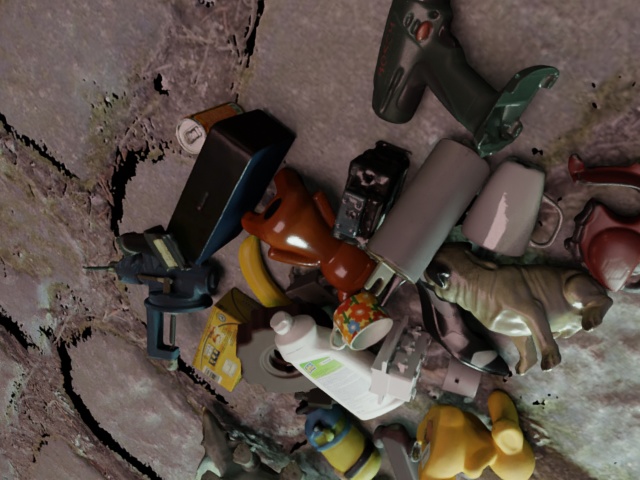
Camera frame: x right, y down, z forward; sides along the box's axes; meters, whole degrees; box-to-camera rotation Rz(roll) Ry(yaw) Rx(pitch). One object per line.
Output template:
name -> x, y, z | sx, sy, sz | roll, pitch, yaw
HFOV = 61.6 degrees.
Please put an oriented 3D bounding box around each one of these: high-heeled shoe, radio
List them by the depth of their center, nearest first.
high-heeled shoe -> 0.198, 0.082, 0.760 | 0.249, 0.086, 0.145 | 32, 96, -11
radio -> -0.135, -0.079, 0.795 | 0.073, 0.131, 0.229 | 40, 126, 5

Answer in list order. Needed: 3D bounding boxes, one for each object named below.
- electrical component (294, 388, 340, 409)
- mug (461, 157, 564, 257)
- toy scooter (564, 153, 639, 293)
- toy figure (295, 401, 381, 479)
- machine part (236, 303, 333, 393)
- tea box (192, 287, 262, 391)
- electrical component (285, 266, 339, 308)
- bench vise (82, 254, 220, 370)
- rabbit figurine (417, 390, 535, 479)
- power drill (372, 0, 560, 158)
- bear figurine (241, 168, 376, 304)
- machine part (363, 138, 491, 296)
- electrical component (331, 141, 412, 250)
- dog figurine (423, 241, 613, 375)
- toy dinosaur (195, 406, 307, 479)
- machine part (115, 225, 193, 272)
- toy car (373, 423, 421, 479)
electrical component -> 0.004, 0.259, 0.937 | 0.094, 0.063, 0.021 | 3, 142, 13
mug -> 0.240, -0.040, 0.652 | 0.110, 0.081, 0.107 | 22, 114, 18
toy scooter -> 0.335, -0.032, 0.609 | 0.135, 0.075, 0.183 | 21, 119, 17
toy figure -> 0.034, 0.355, 0.960 | 0.089, 0.082, 0.180 | -31, 95, 38
machine part -> -0.054, 0.183, 0.887 | 0.179, 0.056, 0.179 | -2, 126, -2
tea box -> -0.161, 0.183, 0.980 | 0.098, 0.068, 0.169 | 34, 124, 8
electrical component -> -0.006, 0.068, 0.860 | 0.078, 0.045, 0.102 | 35, 134, -28
bench vise -> -0.289, 0.115, 0.970 | 0.224, 0.129, 0.240 | 3, 99, 6
rabbit figurine -> 0.249, 0.307, 0.822 | 0.173, 0.122, 0.162 | 20, 114, 1
power drill -> 0.148, -0.206, 0.583 | 0.207, 0.086, 0.231 | 45, 134, 25
bear figurine -> -0.001, -0.001, 0.793 | 0.195, 0.132, 0.120 | 35, 93, -27
machine part -> 0.132, -0.035, 0.659 | 0.079, 0.079, 0.243 | 34, 86, 8
electrical component -> 0.065, -0.056, 0.701 | 0.058, 0.134, 0.114 | 22, 121, 16
dog figurine -> 0.245, 0.049, 0.675 | 0.190, 0.172, 0.121 | 49, 156, 12
toy dinosaur -> -0.095, 0.479, 1.039 | 0.405, 0.131, 0.192 | 25, 159, 14
machine part -> -0.252, 0.011, 0.808 | 0.139, 0.039, 0.084 | 3, 135, 40
toy car -> 0.158, 0.404, 0.936 | 0.089, 0.053, 0.202 | -3, 115, 46
